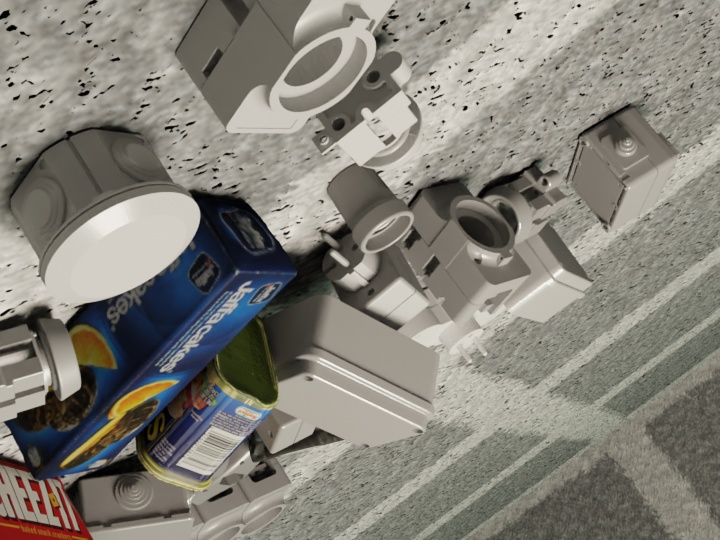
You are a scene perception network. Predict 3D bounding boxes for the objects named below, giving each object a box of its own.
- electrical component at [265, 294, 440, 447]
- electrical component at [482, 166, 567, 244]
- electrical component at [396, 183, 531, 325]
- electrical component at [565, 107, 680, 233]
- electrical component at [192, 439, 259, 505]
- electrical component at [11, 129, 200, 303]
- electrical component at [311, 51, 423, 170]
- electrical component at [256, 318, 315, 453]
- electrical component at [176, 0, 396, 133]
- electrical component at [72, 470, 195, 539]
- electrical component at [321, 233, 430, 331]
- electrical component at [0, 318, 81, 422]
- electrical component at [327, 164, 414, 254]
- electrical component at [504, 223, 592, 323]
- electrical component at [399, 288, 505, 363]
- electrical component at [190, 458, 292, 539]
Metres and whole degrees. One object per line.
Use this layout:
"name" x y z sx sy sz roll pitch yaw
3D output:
"electrical component" -0.010 0.072 0.734 0.113 0.057 0.078 29 147 -28
"electrical component" 0.125 -0.048 0.852 0.055 0.048 0.066 -26 158 -42
"electrical component" 0.074 -0.016 0.780 0.050 0.089 0.055 -14 151 -43
"electrical component" 0.218 -0.087 0.884 0.061 0.061 0.096 -31 159 -12
"electrical component" -0.127 0.159 0.916 0.077 0.043 0.079 -37 159 5
"electrical component" -0.122 -0.025 0.516 0.080 0.051 0.080 -30 159 -13
"electrical component" 0.006 -0.084 0.593 0.066 0.048 0.055 -38 151 7
"electrical component" -0.082 0.092 0.782 0.076 0.083 0.047 -23 156 -28
"electrical component" -0.031 -0.105 0.475 0.050 0.055 0.089 -8 146 -50
"electrical component" -0.186 0.201 0.877 0.100 0.048 0.099 -5 149 -18
"electrical component" 0.000 0.000 0.746 0.047 0.065 0.077 -40 132 12
"electrical component" -0.188 0.054 0.596 0.055 0.048 0.066 -16 153 -24
"electrical component" 0.006 -0.040 0.684 0.040 0.046 0.040 -30 159 -13
"electrical component" 0.149 -0.004 0.936 0.057 0.078 0.113 -39 159 16
"electrical component" 0.084 0.050 0.958 0.138 0.073 0.052 -20 155 -34
"electrical component" -0.147 0.226 1.003 0.150 0.061 0.089 -17 153 -40
